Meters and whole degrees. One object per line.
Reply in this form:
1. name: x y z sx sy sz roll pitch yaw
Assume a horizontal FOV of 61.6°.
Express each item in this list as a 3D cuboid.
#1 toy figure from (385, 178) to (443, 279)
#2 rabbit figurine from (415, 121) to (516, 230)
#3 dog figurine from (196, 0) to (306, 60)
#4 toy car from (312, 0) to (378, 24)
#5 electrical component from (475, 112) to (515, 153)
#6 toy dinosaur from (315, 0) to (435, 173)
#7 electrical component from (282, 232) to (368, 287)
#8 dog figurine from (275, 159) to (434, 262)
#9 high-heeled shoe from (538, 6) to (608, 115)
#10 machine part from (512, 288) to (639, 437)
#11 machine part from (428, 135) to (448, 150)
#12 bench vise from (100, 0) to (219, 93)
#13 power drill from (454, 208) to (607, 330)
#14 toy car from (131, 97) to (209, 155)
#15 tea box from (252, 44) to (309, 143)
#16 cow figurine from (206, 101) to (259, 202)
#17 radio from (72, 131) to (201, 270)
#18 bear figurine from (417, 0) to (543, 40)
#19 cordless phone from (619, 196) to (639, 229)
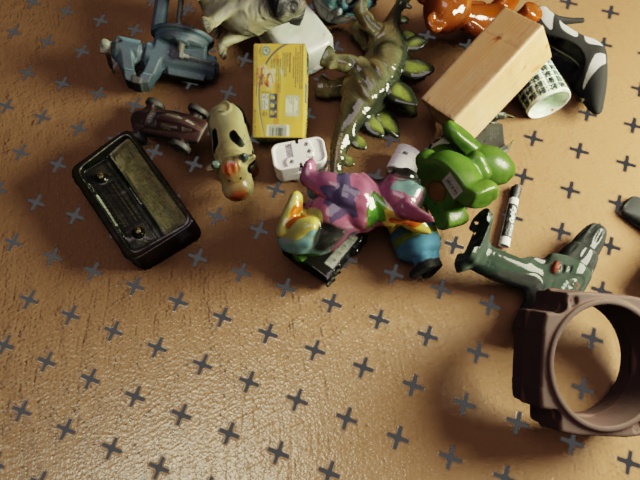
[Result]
1. toy figure: 0.154 -0.027 0.904 0.089 0.082 0.180 -29 67 16
2. rabbit figurine: 0.242 -0.112 0.893 0.170 0.121 0.159 -22 64 -32
3. dog figurine: -0.131 -0.454 1.016 0.191 0.121 0.172 -22 76 4
4. toy car: 0.037 -0.483 1.063 0.103 0.161 0.109 -42 76 33
5. electrical component: 0.310 -0.191 0.977 0.078 0.045 0.102 7 71 4
6. toy dinosaur: 0.094 -0.289 0.996 0.199 0.105 0.471 25 77 8
7. electrical component: -0.002 -0.003 0.919 0.134 0.058 0.115 38 74 15
8. dog figurine: 0.062 -0.035 0.830 0.219 0.108 0.191 19 77 14
9. high-heeled shoe: 0.442 -0.339 1.009 0.145 0.086 0.249 -3 66 5
10. machine part: 0.392 0.175 0.781 0.201 0.087 0.201 6 85 -9
11. machine part: 0.256 -0.131 0.964 0.139 0.039 0.084 42 85 14
12. bench vise: -0.301 -0.402 1.036 0.224 0.129 0.240 7 88 -3
13. power drill: 0.337 0.031 0.872 0.207 0.086 0.232 30 78 -6
14. toy car: -0.279 -0.210 0.973 0.202 0.053 0.089 18 76 40
15. tea box: -0.072 -0.266 0.983 0.098 0.068 0.169 3 92 3
16. cow figurine: -0.154 -0.157 0.946 0.086 0.127 0.195 -13 67 1
17. radio: -0.326 -0.068 0.950 0.131 0.073 0.230 -36 72 -10
18. bear figurine: 0.287 -0.432 0.996 0.196 0.132 0.120 11 55 -27
19. cordless phone: 0.566 0.011 0.884 0.146 0.088 0.184 -44 63 -12
